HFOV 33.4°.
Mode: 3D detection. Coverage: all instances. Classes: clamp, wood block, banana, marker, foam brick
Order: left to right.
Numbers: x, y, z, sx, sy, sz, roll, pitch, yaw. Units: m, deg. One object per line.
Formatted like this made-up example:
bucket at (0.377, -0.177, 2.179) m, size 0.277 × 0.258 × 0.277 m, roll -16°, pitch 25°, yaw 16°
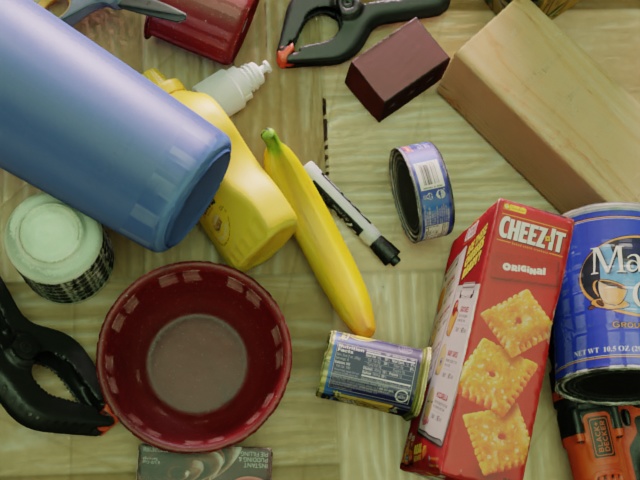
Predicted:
clamp at (-0.256, 0.099, 0.865) m, size 0.210 × 0.036 × 0.164 m, roll 43°, pitch 35°, yaw -11°
banana at (-0.005, -0.004, 0.928) m, size 0.037 × 0.069 × 0.198 m, roll -28°, pitch 91°, yaw 11°
clamp at (0.023, -0.227, 0.993) m, size 0.171 × 0.039 × 0.120 m, roll -31°, pitch 80°, yaw -9°
marker at (0.027, -0.022, 0.958) m, size 0.020 × 0.020 × 0.121 m, roll -43°, pitch 83°, yaw -11°
foam brick at (0.070, -0.154, 0.973) m, size 0.078 × 0.053 × 0.051 m, roll -35°, pitch 82°, yaw -10°
wood block at (0.214, -0.106, 0.952) m, size 0.090 × 0.091 × 0.206 m, roll -43°, pitch 83°, yaw -12°

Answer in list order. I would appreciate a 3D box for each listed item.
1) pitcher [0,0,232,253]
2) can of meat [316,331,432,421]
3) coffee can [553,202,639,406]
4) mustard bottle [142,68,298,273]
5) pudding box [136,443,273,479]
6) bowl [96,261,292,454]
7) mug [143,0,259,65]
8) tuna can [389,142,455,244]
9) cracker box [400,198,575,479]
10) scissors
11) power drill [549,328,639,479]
pitcher at (-0.193, -0.096, 0.844) m, size 0.243 × 0.145 × 0.149 m, roll 32°, pitch 50°, yaw 5°
can of meat at (0.042, 0.113, 0.888) m, size 0.084 × 0.102 × 0.057 m, roll 12°, pitch 77°, yaw 1°
coffee can at (0.240, 0.054, 0.868) m, size 0.103 × 0.103 × 0.140 m, roll 4°, pitch 66°, yaw -3°
mustard bottle at (-0.098, -0.068, 0.921) m, size 0.058 × 0.096 × 0.192 m, roll -29°, pitch 79°, yaw -31°
pudding box at (-0.097, 0.217, 0.888) m, size 0.113 × 0.039 × 0.090 m, roll 3°, pitch 77°, yaw -3°
bowl at (-0.105, 0.101, 0.903) m, size 0.162 × 0.055 × 0.162 m, roll 1°, pitch 75°, yaw -3°
mug at (-0.099, -0.218, 0.962) m, size 0.081 × 0.093 × 0.117 m, roll 23°, pitch 62°, yaw -4°
tuna can at (0.089, -0.042, 0.932) m, size 0.033 × 0.086 × 0.086 m, roll -13°, pitch 79°, yaw -8°
cracker box at (0.134, 0.092, 0.866) m, size 0.072 × 0.164 × 0.213 m, roll 16°, pitch 77°, yaw -3°
scissors at (-0.194, -0.200, 0.935) m, size 0.096 × 0.016 × 0.202 m, roll -49°, pitch 50°, yaw 4°
power drill at (0.295, 0.138, 0.921) m, size 0.187 × 0.057 × 0.184 m, roll -7°, pitch 75°, yaw -3°
